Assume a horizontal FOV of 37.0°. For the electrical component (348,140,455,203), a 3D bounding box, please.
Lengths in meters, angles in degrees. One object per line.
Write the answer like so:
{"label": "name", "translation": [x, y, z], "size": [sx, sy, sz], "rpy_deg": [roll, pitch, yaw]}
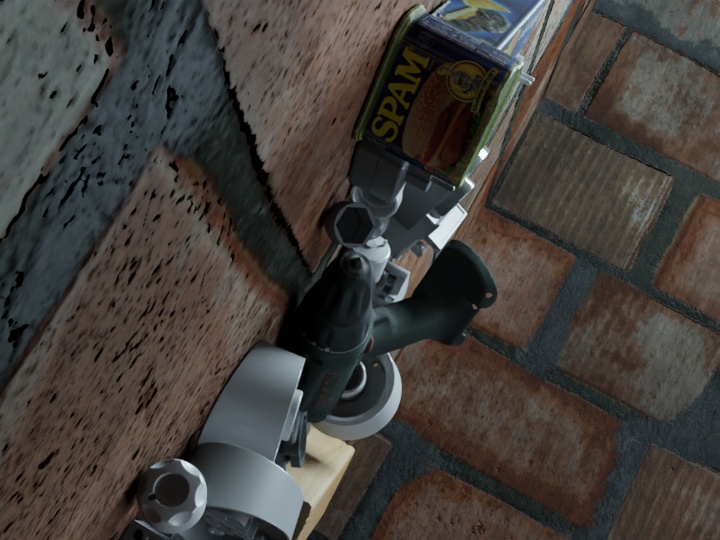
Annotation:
{"label": "electrical component", "translation": [0.042, -0.084, 0.815], "size": [0.065, 0.077, 0.047], "rpy_deg": [-57, 172, -32]}

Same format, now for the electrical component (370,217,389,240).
{"label": "electrical component", "translation": [0.008, -0.042, 0.908], "size": [0.035, 0.035, 0.061], "rpy_deg": [-62, 175, 3]}

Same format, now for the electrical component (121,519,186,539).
{"label": "electrical component", "translation": [-0.141, 0.199, 0.731], "size": [0.066, 0.048, 0.055], "rpy_deg": [-61, 165, -9]}

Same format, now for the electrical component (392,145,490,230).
{"label": "electrical component", "translation": [0.065, -0.081, 0.935], "size": [0.108, 0.060, 0.108], "rpy_deg": [-44, -179, 1]}

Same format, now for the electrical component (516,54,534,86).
{"label": "electrical component", "translation": [0.138, -0.202, 1.067], "size": [0.052, 0.074, 0.138], "rpy_deg": [-65, 172, 26]}

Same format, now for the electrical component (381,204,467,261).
{"label": "electrical component", "translation": [0.057, -0.059, 1.075], "size": [0.063, 0.078, 0.121], "rpy_deg": [-41, -177, 26]}

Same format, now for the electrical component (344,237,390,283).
{"label": "electrical component", "translation": [0.000, 0.000, 0.994], "size": [0.040, 0.040, 0.078], "rpy_deg": [-54, 170, -48]}

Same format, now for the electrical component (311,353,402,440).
{"label": "electrical component", "translation": [-0.013, 0.112, 1.085], "size": [0.108, 0.108, 0.060], "rpy_deg": [-60, 167, -15]}

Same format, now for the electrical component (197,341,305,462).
{"label": "electrical component", "translation": [-0.080, 0.104, 0.826], "size": [0.099, 0.064, 0.099], "rpy_deg": [-163, -90, -89]}

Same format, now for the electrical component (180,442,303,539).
{"label": "electrical component", "translation": [-0.093, 0.170, 0.770], "size": [0.099, 0.099, 0.064], "rpy_deg": [109, 5, -54]}

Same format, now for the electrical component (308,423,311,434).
{"label": "electrical component", "translation": [-0.078, 0.157, 1.030], "size": [0.043, 0.043, 0.081], "rpy_deg": [-63, 173, 11]}

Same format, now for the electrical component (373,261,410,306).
{"label": "electrical component", "translation": [0.013, 0.020, 1.103], "size": [0.050, 0.056, 0.089], "rpy_deg": [-60, 173, -14]}

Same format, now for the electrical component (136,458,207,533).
{"label": "electrical component", "translation": [-0.120, 0.147, 0.689], "size": [0.043, 0.043, 0.062], "rpy_deg": [-59, 174, -24]}

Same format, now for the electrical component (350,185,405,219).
{"label": "electrical component", "translation": [0.018, -0.070, 0.863], "size": [0.040, 0.040, 0.046], "rpy_deg": [111, 4, -46]}
